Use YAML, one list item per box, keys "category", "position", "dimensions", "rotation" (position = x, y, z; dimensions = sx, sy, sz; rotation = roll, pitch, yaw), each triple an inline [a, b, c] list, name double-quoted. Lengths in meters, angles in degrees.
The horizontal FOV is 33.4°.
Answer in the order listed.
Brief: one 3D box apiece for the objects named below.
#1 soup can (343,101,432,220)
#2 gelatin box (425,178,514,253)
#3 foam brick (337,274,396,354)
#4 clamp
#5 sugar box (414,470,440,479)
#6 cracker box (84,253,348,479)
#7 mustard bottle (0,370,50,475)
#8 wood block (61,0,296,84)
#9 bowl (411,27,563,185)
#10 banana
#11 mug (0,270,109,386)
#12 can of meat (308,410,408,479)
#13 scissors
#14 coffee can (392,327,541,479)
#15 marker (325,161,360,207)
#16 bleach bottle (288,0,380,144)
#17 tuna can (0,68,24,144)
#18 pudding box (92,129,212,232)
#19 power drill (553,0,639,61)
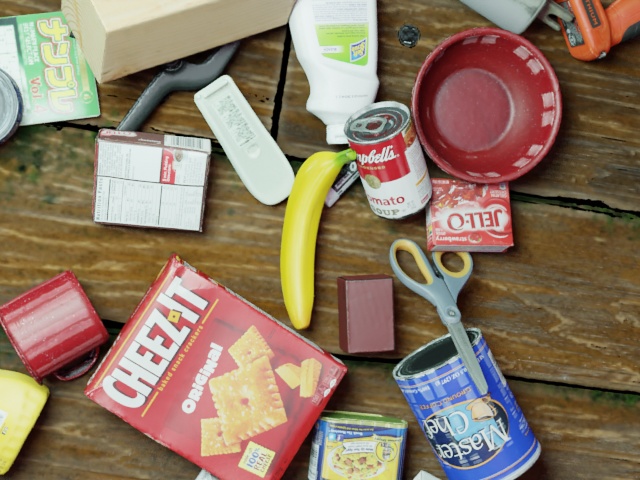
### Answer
- category: "soup can"
  position: [0.070, -0.079, 1.077]
  dimensions: [0.068, 0.068, 0.102]
  rotation: [-27, 128, -7]
- category: "gelatin box"
  position: [0.156, -0.026, 1.122]
  dimensions: [0.089, 0.030, 0.073]
  rotation: [1, 74, -10]
- category: "foam brick"
  position: [0.048, 0.076, 1.108]
  dimensions: [0.051, 0.053, 0.078]
  rotation: [-2, 93, -9]
- category: "clamp"
  position: [-0.155, -0.171, 1.073]
  dimensions: [0.171, 0.039, 0.120]
  rotation: [-14, 109, -11]
- category: "sugar box"
  position: [0.095, 0.324, 1.092]
  dimensions: [0.093, 0.048, 0.176]
  rotation: [28, 119, -9]
- category: "cracker box"
  position: [-0.103, 0.139, 1.077]
  dimensions: [0.213, 0.072, 0.164]
  rotation: [33, 87, -8]
- category: "mustard bottle"
  position: [-0.370, 0.146, 1.042]
  dimensions: [0.191, 0.058, 0.096]
  rotation: [29, 93, -9]
- category: "wood block"
  position: [-0.129, -0.236, 1.011]
  dimensions: [0.205, 0.091, 0.090]
  rotation: [-23, 75, -23]
- category: "bowl"
  position: [0.168, -0.138, 1.117]
  dimensions: [0.162, 0.055, 0.162]
  rotation: [0, 92, -9]
- category: "banana"
  position: [-0.013, -0.009, 1.086]
  dimensions: [0.037, 0.070, 0.198]
  rotation: [4, 111, -26]
- category: "mug"
  position: [-0.256, 0.091, 1.050]
  dimensions: [0.081, 0.093, 0.117]
  rotation: [-30, 128, -12]
- category: "can of meat"
  position: [0.039, 0.225, 1.112]
  dimensions: [0.102, 0.057, 0.084]
  rotation: [7, 89, -10]
- category: "scissors"
  position: [0.144, 0.067, 1.083]
  dimensions: [0.096, 0.016, 0.202]
  rotation: [-18, 52, -26]
- category: "coffee can"
  position: [0.152, 0.176, 1.104]
  dimensions: [0.102, 0.103, 0.140]
  rotation: [-29, 96, -7]
- category: "marker"
  position: [0.045, -0.083, 1.118]
  dimensions: [0.121, 0.020, 0.020]
  rotation: [-45, 98, -5]
- category: "bleach bottle"
  position: [0.007, -0.223, 1.085]
  dimensions: [0.102, 0.068, 0.251]
  rotation: [-4, 95, -12]
- category: "tuna can"
  position: [-0.333, -0.131, 1.034]
  dimensions: [0.086, 0.034, 0.086]
  rotation: [-1, 96, -9]
- category: "pudding box"
  position: [-0.168, -0.058, 1.063]
  dimensions: [0.113, 0.039, 0.090]
  rotation: [6, 114, -7]
- category: "power drill"
  position: [0.339, -0.285, 1.136]
  dimensions: [0.187, 0.057, 0.184]
  rotation: [-23, 96, -7]
